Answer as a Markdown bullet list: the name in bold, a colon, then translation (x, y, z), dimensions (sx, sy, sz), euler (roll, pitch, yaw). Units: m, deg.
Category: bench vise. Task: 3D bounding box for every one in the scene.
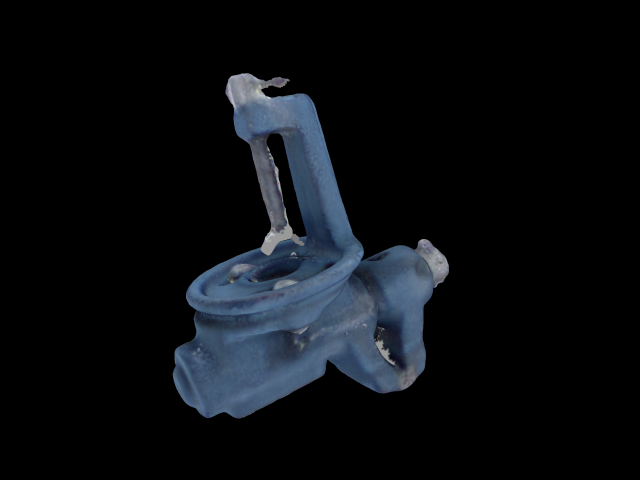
- **bench vise**: translation (-0.005, 0.001, 0.408), dimensions (0.121, 0.220, 0.208), euler (6, 9, 42)
